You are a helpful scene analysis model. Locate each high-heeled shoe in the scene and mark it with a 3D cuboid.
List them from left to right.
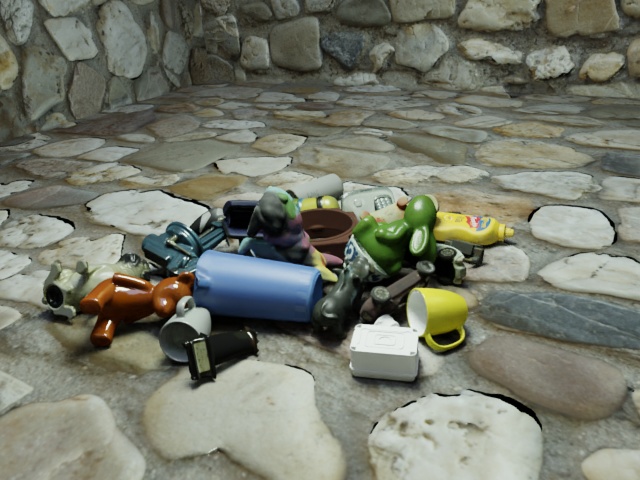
[{"bbox_3d":[-0.221,-0.022,1.417,0.249,0.086,0.145,-23,57,-1],"label":"high-heeled shoe"}]

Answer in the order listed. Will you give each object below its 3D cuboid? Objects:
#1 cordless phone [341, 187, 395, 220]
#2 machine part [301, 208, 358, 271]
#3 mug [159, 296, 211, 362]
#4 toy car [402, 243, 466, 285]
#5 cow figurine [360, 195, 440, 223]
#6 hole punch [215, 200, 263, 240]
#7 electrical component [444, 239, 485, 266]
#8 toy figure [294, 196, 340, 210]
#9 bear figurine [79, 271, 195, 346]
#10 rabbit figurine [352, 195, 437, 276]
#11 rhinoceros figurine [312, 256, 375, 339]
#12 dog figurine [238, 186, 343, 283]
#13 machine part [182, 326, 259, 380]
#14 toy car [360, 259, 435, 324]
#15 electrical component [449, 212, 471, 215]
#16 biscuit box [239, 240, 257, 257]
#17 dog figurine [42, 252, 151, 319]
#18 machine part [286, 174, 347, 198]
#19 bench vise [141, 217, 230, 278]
[{"bbox_3d":[0.138,-0.048,1.390,0.147,0.088,0.184,-9,46,-10],"label":"cordless phone"},{"bbox_3d":[-0.003,-0.004,1.299,0.201,0.087,0.201,-6,25,-2],"label":"machine part"},{"bbox_3d":[-0.246,0.156,1.004,0.081,0.109,0.107,-6,13,7],"label":"mug"},{"bbox_3d":[0.239,0.037,1.192,0.056,0.073,0.202,-25,33,-34],"label":"toy car"},{"bbox_3d":[0.196,-0.052,1.297,0.195,0.085,0.127,-23,-15,2],"label":"cow figurine"},{"bbox_3d":[-0.173,-0.060,1.280,0.142,0.092,0.116,-1,21,-20],"label":"hole punch"},{"bbox_3d":[0.331,0.026,1.240,0.102,0.045,0.078,17,5,31],"label":"electrical component"},{"bbox_3d":[-0.035,-0.076,1.443,0.180,0.089,0.082,6,36,16],"label":"toy figure"},{"bbox_3d":[-0.343,0.130,1.056,0.196,0.120,0.132,3,31,2],"label":"bear figurine"},{"bbox_3d":[0.177,-0.017,1.128,0.121,0.170,0.159,27,25,-50],"label":"rabbit figurine"},{"bbox_3d":[0.045,0.104,1.049,0.073,0.111,0.190,9,38,30],"label":"rhinoceros figurine"},{"bbox_3d":[-0.046,0.006,1.132,0.219,0.191,0.108,24,32,-5],"label":"dog figurine"},{"bbox_3d":[-0.173,0.195,0.954,0.139,0.084,0.039,-14,-5,-38],"label":"machine part"},{"bbox_3d":[0.158,0.106,1.053,0.202,0.089,0.053,-24,54,-37],"label":"toy car"},{"bbox_3d":[0.353,-0.052,1.410,0.094,0.021,0.063,0,27,7],"label":"electrical component"},{"bbox_3d":[-0.147,0.026,1.285,0.059,0.062,0.203,-12,28,-17],"label":"biscuit box"},{"bbox_3d":[-0.491,0.096,1.191,0.172,0.121,0.190,-7,3,19],"label":"dog figurine"},{"bbox_3d":[-0.016,-0.137,1.573,0.243,0.079,0.079,-23,32,-34],"label":"machine part"},{"bbox_3d":[-0.287,0.018,1.266,0.224,0.128,0.240,15,37,29],"label":"bench vise"}]
